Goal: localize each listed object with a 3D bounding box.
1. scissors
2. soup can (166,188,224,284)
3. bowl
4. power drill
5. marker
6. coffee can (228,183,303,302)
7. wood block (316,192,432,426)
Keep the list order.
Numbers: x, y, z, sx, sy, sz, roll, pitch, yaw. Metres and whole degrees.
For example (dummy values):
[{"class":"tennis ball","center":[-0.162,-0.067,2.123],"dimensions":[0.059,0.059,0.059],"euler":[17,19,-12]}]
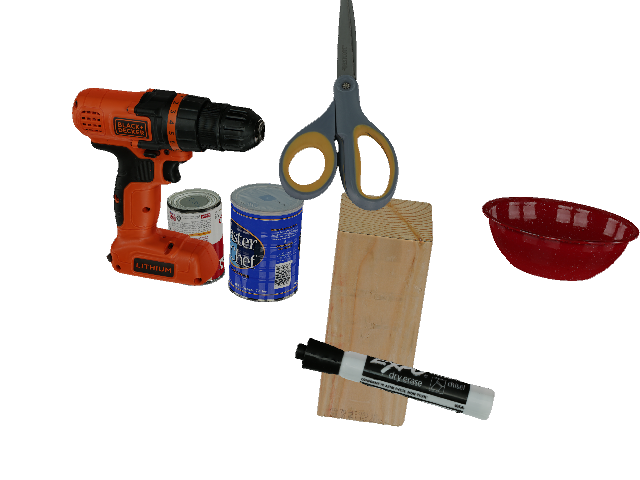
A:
[{"class":"scissors","center":[0.003,-0.105,0.813],"dimensions":[0.096,0.202,0.016],"euler":[-13,-30,-6]},{"class":"soup can","center":[-0.154,-0.005,1.314],"dimensions":[0.068,0.102,0.068],"euler":[0,26,0]},{"class":"bowl","center":[0.246,0.001,1.116],"dimensions":[0.162,0.055,0.162],"euler":[6,18,-2]},{"class":"power drill","center":[-0.139,-0.052,1.010],"dimensions":[0.184,0.188,0.057],"euler":[9,30,16]},{"class":"marker","center":[0.044,0.083,0.642],"dimensions":[0.121,0.020,0.020],"euler":[15,1,4]},{"class":"coffee can","center":[-0.078,0.002,1.515],"dimensions":[0.103,0.140,0.103],"euler":[3,25,-2]},{"class":"wood block","center":[0.052,0.068,1.049],"dimensions":[0.090,0.206,0.090],"euler":[7,26,2]}]
